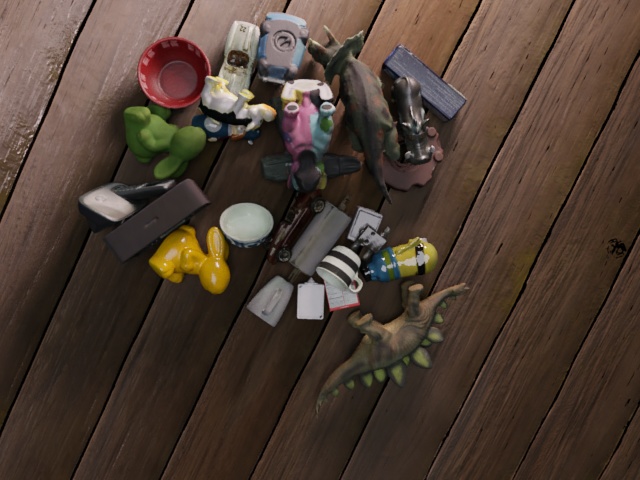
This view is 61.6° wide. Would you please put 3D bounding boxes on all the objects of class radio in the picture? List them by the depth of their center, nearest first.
[{"bbox_3d":[-0.359,-0.045,1.207,0.230,0.131,0.073,-34,95,1],"label":"radio"}]

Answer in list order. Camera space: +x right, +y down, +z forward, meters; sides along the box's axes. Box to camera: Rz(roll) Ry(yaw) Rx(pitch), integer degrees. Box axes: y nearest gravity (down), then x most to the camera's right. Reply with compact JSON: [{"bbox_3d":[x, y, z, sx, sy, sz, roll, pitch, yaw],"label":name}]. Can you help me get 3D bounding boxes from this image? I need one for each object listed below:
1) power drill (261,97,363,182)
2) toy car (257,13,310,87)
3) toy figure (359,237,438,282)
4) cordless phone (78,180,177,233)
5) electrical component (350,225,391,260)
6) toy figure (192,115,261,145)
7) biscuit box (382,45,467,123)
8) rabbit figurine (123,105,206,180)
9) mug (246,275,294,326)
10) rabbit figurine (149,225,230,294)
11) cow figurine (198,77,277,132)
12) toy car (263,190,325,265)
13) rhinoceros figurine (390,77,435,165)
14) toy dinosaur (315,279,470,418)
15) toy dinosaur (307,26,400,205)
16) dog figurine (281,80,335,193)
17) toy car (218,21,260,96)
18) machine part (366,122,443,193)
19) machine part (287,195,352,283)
[{"bbox_3d":[-0.032,-0.235,1.234,0.232,0.086,0.207,-12,102,0],"label":"power drill"},{"bbox_3d":[-0.086,-0.411,1.197,0.109,0.103,0.161,8,84,-4],"label":"toy car"},{"bbox_3d":[0.185,0.054,1.257,0.180,0.082,0.089,-20,89,-2],"label":"toy figure"},{"bbox_3d":[-0.415,-0.087,1.179,0.184,0.146,0.088,-10,109,21],"label":"cordless phone"},{"bbox_3d":[0.117,-0.002,1.221,0.063,0.021,0.094,39,101,-6],"label":"electrical component"},{"bbox_3d":[-0.214,-0.254,1.232,0.155,0.058,0.064,4,112,-3],"label":"toy figure"},{"bbox_3d":[0.237,-0.358,1.233,0.202,0.059,0.063,39,94,-5],"label":"biscuit box"},{"bbox_3d":[-0.336,-0.213,1.184,0.170,0.121,0.159,14,103,15],"label":"rabbit figurine"},{"bbox_3d":[-0.110,0.135,1.248,0.081,0.109,0.107,33,79,0],"label":"mug"},{"bbox_3d":[-0.272,0.051,1.227,0.173,0.121,0.162,33,71,15],"label":"rabbit figurine"},{"bbox_3d":[-0.183,-0.281,1.174,0.167,0.068,0.098,29,110,3],"label":"cow figurine"},{"bbox_3d":[-0.066,-0.036,1.234,0.053,0.089,0.202,33,95,-41],"label":"toy car"},{"bbox_3d":[0.204,-0.256,1.161,0.073,0.112,0.190,-10,90,0],"label":"rhinoceros figurine"},{"bbox_3d":[0.154,0.247,1.264,0.471,0.105,0.198,-33,99,6],"label":"toy dinosaur"},{"bbox_3d":[0.090,-0.287,1.141,0.131,0.192,0.405,-25,64,12],"label":"toy dinosaur"},{"bbox_3d":[-0.029,-0.209,1.153,0.108,0.192,0.219,-2,131,-5],"label":"dog figurine"},{"bbox_3d":[-0.187,-0.392,1.220,0.073,0.056,0.201,14,94,-3],"label":"toy car"},{"bbox_3d":[0.196,-0.199,1.248,0.179,0.056,0.179,0,95,0],"label":"machine part"},{"bbox_3d":[-0.003,-0.004,1.248,0.079,0.079,0.243,34,93,-4],"label":"machine part"}]
